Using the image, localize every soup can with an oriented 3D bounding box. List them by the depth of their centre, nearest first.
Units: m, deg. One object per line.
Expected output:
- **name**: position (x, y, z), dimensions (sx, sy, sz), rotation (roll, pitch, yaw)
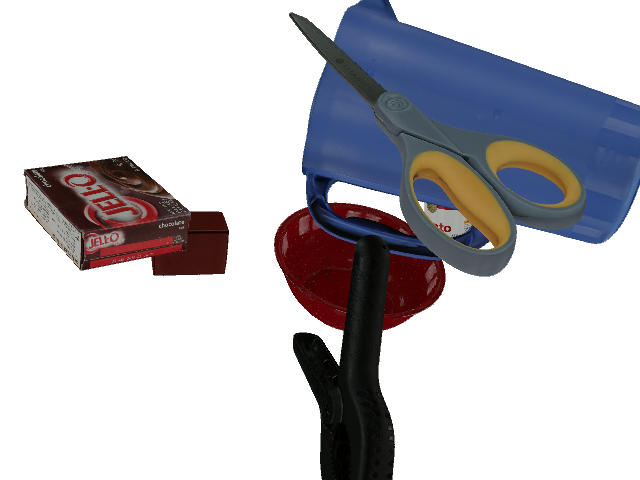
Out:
- **soup can**: position (0.158, -0.052, 1.286), dimensions (0.068, 0.102, 0.068), rotation (-2, 26, 1)

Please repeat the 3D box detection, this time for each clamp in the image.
- **clamp**: position (0.024, 0.111, 0.757), dimensions (0.036, 0.210, 0.165), rotation (5, -40, -18)

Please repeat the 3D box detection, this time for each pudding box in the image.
- **pudding box**: position (-0.166, -0.023, 0.823), dimensions (0.089, 0.039, 0.114), rotation (-11, 31, -35)

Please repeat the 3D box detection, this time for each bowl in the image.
- **bowl**: position (0.031, 0.035, 0.991), dimensions (0.162, 0.055, 0.162), rotation (10, 37, -8)

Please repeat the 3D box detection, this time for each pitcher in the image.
- **pitcher**: position (0.110, -0.070, 0.800), dimensions (0.243, 0.149, 0.145), rotation (17, 42, 4)

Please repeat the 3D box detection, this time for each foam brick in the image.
- **foam brick**: position (-0.139, 0.002, 1.128), dimensions (0.078, 0.051, 0.053), rotation (-1, 25, -11)

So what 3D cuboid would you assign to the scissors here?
- **scissors**: position (0.057, -0.060, 0.524), dimensions (0.096, 0.016, 0.202), rotation (-7, 46, -17)
